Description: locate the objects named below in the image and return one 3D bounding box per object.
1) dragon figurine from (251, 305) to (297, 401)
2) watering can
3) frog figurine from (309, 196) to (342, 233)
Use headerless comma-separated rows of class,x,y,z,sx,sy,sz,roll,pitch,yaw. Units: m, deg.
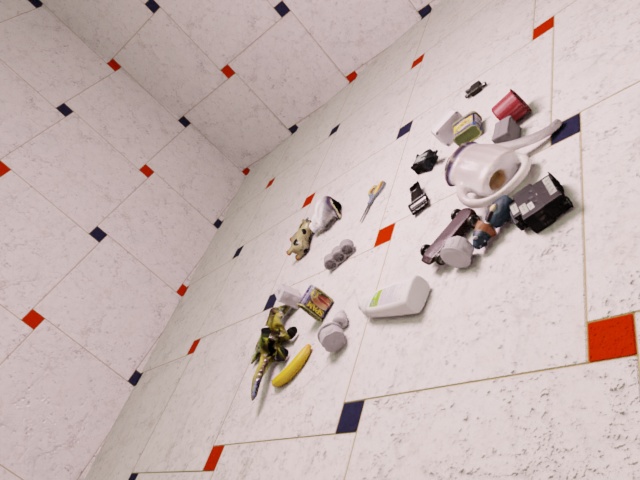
dragon figurine,-0.191,0.391,1.854,0.419,0.122,0.238,-65,7,-32
watering can,0.489,-0.223,1.426,0.350,0.102,0.227,-46,38,-12
frog figurine,0.007,-0.112,2.224,0.158,0.121,0.141,-30,46,19
